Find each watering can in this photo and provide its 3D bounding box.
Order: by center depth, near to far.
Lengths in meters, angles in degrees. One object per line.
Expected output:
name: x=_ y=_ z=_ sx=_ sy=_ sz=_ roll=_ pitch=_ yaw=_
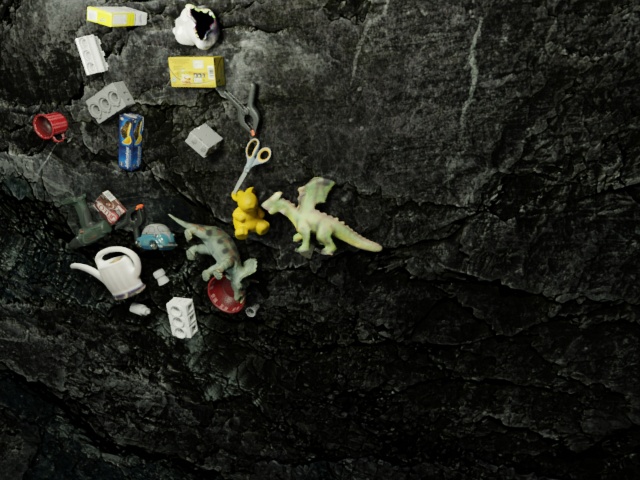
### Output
watering can: x=-0.852 y=0.143 z=2.104 sx=0.345 sy=0.106 sz=0.222 roll=-15 pitch=106 yaw=25

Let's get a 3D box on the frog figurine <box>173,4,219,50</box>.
frog figurine: x=-0.391 y=-0.664 z=1.628 sx=0.136 sy=0.124 sz=0.159 roll=53 pitch=155 yaw=-16

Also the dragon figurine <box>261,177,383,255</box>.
dragon figurine: x=0.005 y=-0.086 z=1.703 sx=0.410 sy=0.123 sz=0.240 roll=2 pitch=104 yaw=14
